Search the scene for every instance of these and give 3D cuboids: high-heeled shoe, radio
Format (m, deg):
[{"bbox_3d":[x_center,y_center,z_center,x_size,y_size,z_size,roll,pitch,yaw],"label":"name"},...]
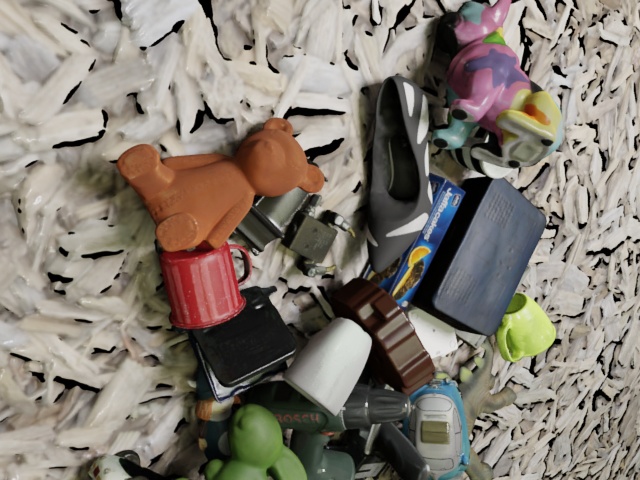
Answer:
[{"bbox_3d":[0.094,-0.087,0.716,0.145,0.086,0.248,34,70,-56],"label":"high-heeled shoe"},{"bbox_3d":[0.247,0.026,0.832,0.131,0.073,0.229,32,80,-19],"label":"radio"}]

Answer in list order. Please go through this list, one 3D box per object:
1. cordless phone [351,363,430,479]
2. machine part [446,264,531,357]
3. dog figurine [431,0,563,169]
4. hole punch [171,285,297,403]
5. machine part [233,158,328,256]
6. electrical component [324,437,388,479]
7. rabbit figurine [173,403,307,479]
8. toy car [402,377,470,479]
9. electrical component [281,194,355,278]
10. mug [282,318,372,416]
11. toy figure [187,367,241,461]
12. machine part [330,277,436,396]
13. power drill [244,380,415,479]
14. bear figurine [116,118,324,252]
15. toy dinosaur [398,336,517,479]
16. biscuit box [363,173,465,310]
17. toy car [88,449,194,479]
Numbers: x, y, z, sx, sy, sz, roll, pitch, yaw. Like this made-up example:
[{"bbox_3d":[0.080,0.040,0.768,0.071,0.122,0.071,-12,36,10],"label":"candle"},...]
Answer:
[{"bbox_3d":[0.111,0.273,0.813,0.088,0.184,0.146,10,103,-30],"label":"cordless phone"},{"bbox_3d":[0.282,0.098,0.919,0.079,0.079,0.243,35,88,-36],"label":"machine part"},{"bbox_3d":[0.238,-0.222,0.713,0.192,0.108,0.219,17,72,4],"label":"dog figurine"},{"bbox_3d":[-0.102,0.133,0.685,0.142,0.116,0.092,-22,152,-23],"label":"hole punch"},{"bbox_3d":[-0.055,-0.050,0.680,0.139,0.039,0.084,-46,120,-7],"label":"machine part"},{"bbox_3d":[0.059,0.360,0.886,0.119,0.048,0.074,16,116,-38],"label":"electrical component"},{"bbox_3d":[-0.087,0.295,0.672,0.159,0.121,0.170,28,80,-43],"label":"rabbit figurine"},{"bbox_3d":[0.182,0.298,0.837,0.109,0.103,0.161,1,82,10],"label":"toy car"},{"bbox_3d":[-0.003,-0.001,0.725,0.078,0.045,0.102,34,89,-37],"label":"electrical component"},{"bbox_3d":[0.012,0.153,0.683,0.081,0.109,0.107,42,74,-12],"label":"mug"},{"bbox_3d":[-0.136,0.236,0.727,0.064,0.058,0.154,-47,138,-61],"label":"toy figure"},{"bbox_3d":[0.082,0.134,0.750,0.056,0.180,0.179,-33,122,-15],"label":"machine part"},{"bbox_3d":[0.013,0.279,0.762,0.232,0.086,0.207,4,132,9],"label":"power drill"},{"bbox_3d":[-0.095,-0.068,0.586,0.196,0.132,0.120,-27,83,-7],"label":"bear figurine"},{"bbox_3d":[0.218,0.369,0.970,0.198,0.105,0.471,21,86,-28],"label":"toy dinosaur"},{"bbox_3d":[0.137,0.000,0.798,0.062,0.059,0.202,22,95,-43],"label":"biscuit box"},{"bbox_3d":[-0.211,0.338,0.705,0.056,0.074,0.201,-50,125,-10],"label":"toy car"}]
